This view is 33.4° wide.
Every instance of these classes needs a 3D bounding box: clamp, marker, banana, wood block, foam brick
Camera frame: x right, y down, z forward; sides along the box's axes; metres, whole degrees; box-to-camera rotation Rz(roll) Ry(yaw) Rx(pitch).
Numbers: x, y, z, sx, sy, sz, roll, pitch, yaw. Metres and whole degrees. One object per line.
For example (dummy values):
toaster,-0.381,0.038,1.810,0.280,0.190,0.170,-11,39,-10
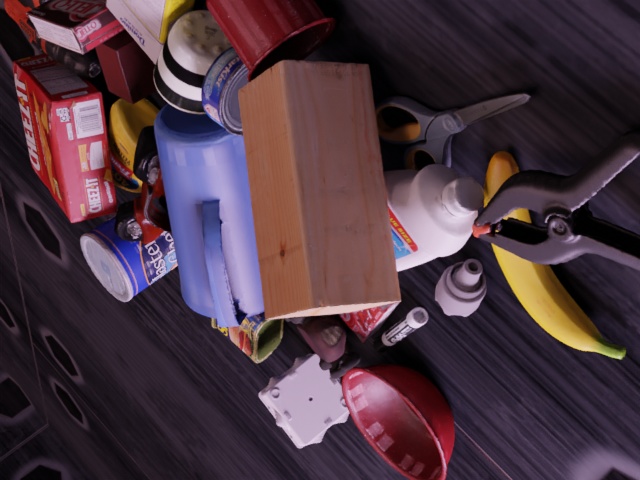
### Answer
clamp,0.187,-0.027,0.789,0.172,0.039,0.120,4,119,37
marker,0.084,0.098,1.143,0.020,0.020,0.121,51,153,5
banana,0.180,0.018,0.882,0.070,0.037,0.198,-26,101,44
wood block,-0.003,-0.041,0.918,0.091,0.090,0.206,-19,76,59
foam brick,-0.221,-0.208,1.239,0.051,0.052,0.078,32,146,36

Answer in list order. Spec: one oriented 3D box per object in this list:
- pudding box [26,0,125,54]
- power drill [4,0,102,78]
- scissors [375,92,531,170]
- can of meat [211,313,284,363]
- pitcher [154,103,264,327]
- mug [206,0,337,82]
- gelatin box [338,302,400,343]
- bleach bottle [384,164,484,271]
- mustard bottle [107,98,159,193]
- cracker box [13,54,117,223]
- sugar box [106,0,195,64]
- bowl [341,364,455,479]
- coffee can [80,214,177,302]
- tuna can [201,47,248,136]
pudding box,-0.266,-0.256,1.213,0.114,0.090,0.039,23,141,46
power drill,-0.338,-0.304,1.307,0.185,0.057,0.188,40,150,26
scissors,0.114,-0.082,0.886,0.202,0.016,0.096,13,134,54
can of meat,-0.094,0.102,1.395,0.084,0.057,0.102,39,150,21
pitcher,-0.108,-0.033,1.172,0.149,0.144,0.243,30,142,38
mug,-0.043,-0.197,0.943,0.081,0.093,0.117,57,-170,5
gelatin box,0.042,0.063,1.158,0.073,0.030,0.089,48,153,11
bleach bottle,0.065,-0.024,0.959,0.102,0.068,0.251,63,155,-2
mustard bottle,-0.244,-0.112,1.381,0.096,0.058,0.192,51,154,0
cracker box,-0.337,-0.139,1.400,0.214,0.072,0.164,39,138,54
sugar box,-0.173,-0.253,1.088,0.093,0.048,0.176,50,165,1
bowl,0.098,0.195,1.194,0.162,0.055,0.162,39,150,27
coffee can,-0.225,0.000,1.391,0.103,0.140,0.103,39,150,28
tuna can,-0.073,-0.147,1.036,0.034,0.086,0.086,37,149,34
